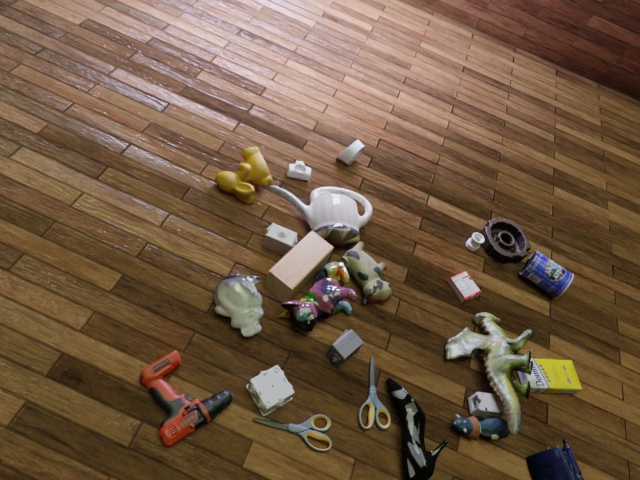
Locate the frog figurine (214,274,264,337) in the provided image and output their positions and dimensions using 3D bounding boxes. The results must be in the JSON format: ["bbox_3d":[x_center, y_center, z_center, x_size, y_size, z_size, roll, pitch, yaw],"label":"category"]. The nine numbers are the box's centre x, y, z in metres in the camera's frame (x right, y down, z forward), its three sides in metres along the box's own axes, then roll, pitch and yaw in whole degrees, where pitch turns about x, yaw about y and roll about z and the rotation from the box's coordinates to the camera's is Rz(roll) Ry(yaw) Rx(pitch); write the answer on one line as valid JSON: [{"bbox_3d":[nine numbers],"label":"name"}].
[{"bbox_3d":[-0.217,0.177,1.373,0.137,0.120,0.163,-13,62,12],"label":"frog figurine"}]

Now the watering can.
[{"bbox_3d":[0.005,-0.084,1.659,0.347,0.101,0.230,4,52,-10],"label":"watering can"}]

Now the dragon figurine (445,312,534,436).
[{"bbox_3d":[0.478,0.347,1.472,0.243,0.119,0.419,9,36,26],"label":"dragon figurine"}]
